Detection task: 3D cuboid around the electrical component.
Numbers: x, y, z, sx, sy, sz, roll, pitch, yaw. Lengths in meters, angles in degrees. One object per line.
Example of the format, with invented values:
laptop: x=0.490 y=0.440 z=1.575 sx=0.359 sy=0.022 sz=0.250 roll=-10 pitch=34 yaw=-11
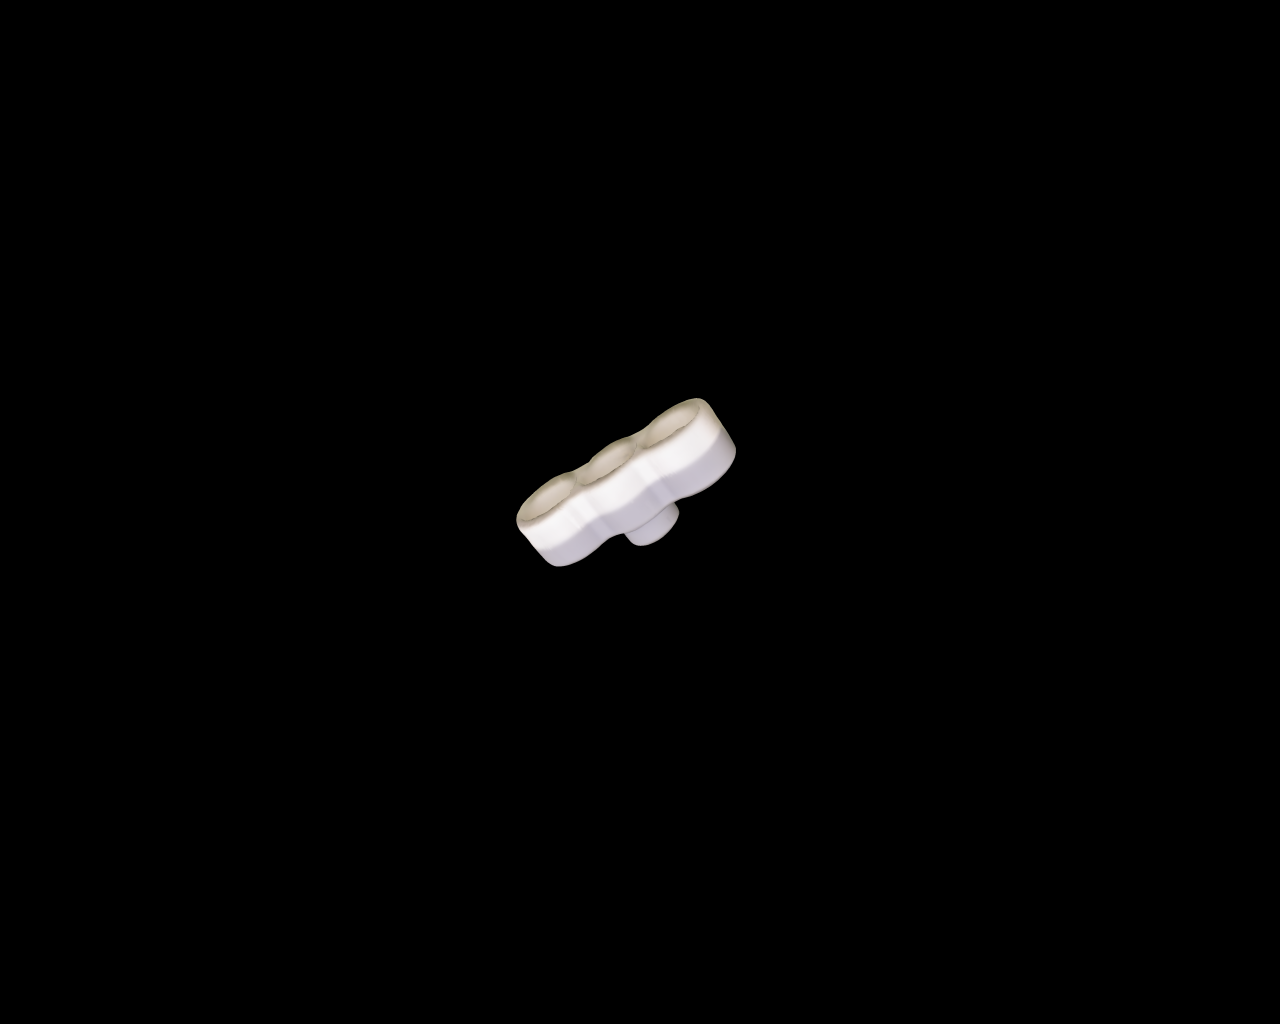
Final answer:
electrical component: x=0.001 y=-0.003 z=0.650 sx=0.138 sy=0.073 sz=0.052 roll=-30 pitch=23 yaw=14
